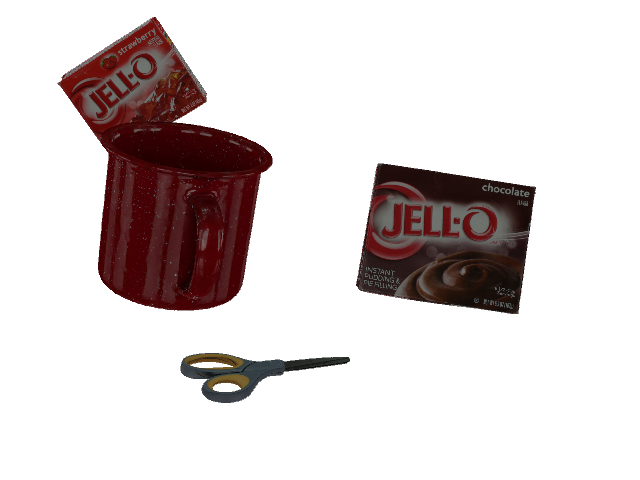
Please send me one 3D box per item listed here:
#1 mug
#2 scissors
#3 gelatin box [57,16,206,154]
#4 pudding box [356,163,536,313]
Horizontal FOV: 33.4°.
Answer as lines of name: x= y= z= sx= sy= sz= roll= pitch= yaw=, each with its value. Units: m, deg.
mug: x=-0.073 y=-0.009 z=0.576 sx=0.093 sy=0.081 sz=0.117 roll=1 pitch=22 yaw=-24
scissors: x=-0.054 y=0.152 z=1.191 sx=0.201 sy=0.016 sz=0.096 roll=4 pitch=24 yaw=-14
gelatin box: x=-0.143 y=-0.116 z=0.816 sx=0.089 sy=0.073 sz=0.030 roll=-31 pitch=20 yaw=6
pudding box: x=0.087 y=-0.001 z=0.746 sx=0.113 sy=0.090 sz=0.039 roll=9 pitch=-4 yaw=1
